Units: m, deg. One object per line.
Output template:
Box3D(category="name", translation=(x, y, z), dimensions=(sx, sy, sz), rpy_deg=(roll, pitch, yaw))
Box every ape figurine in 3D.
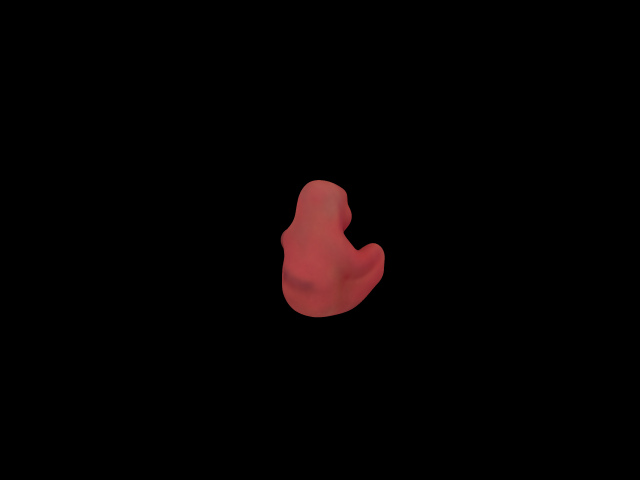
Box3D(category="ape figurine", translation=(0.004, 0.001, 0.400), dimensions=(0.077, 0.092, 0.076), rpy_deg=(24, 38, 35))
